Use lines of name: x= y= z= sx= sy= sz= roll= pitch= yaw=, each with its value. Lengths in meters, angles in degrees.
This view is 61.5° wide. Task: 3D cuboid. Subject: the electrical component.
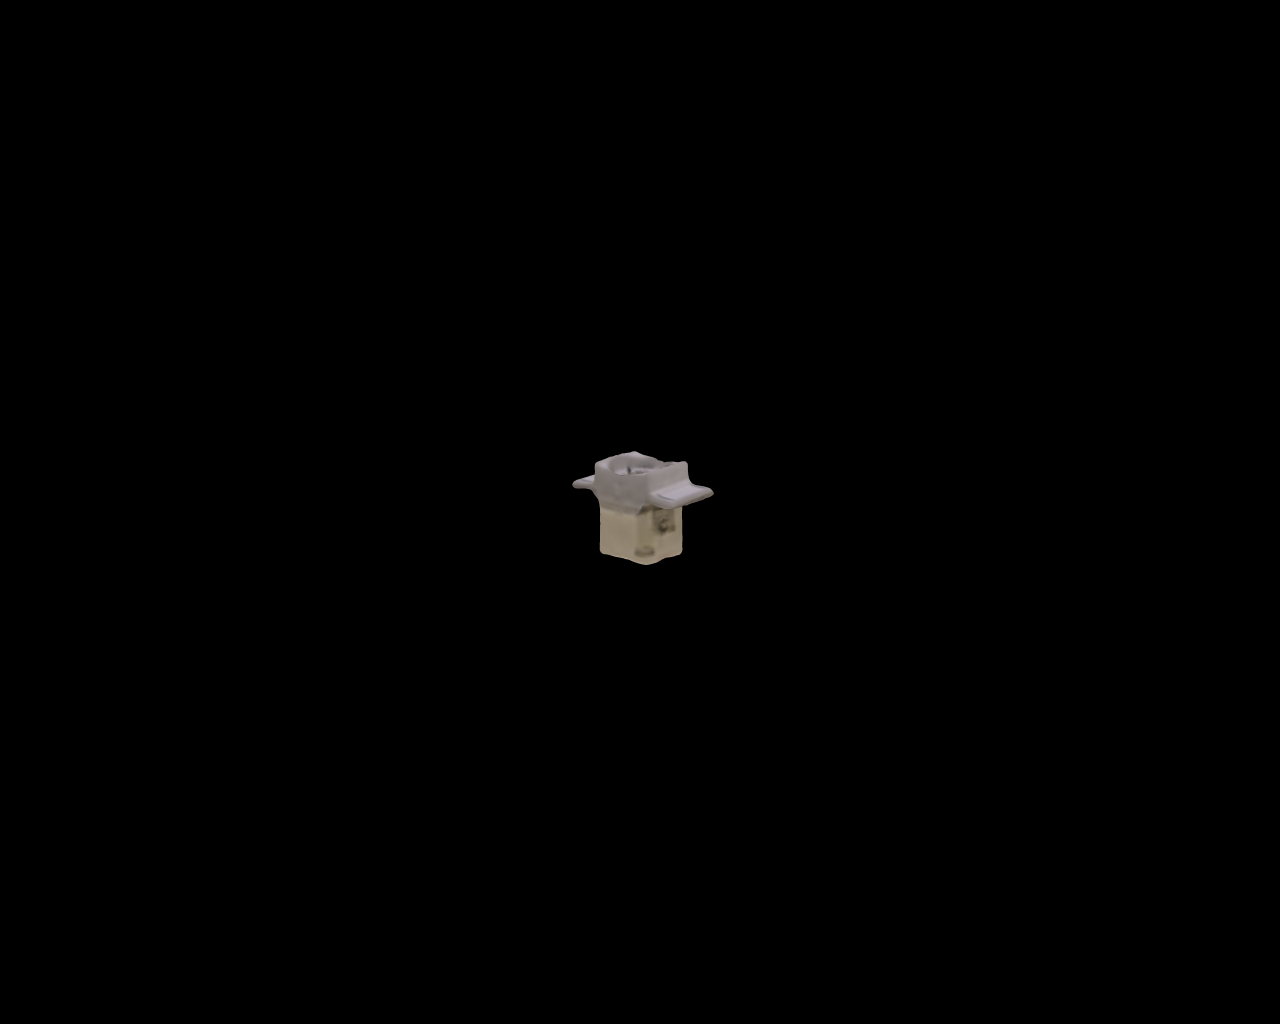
electrical component: x=0.001 y=-0.003 z=0.650 sx=0.081 sy=0.063 sz=0.042 roll=14 pitch=22 yaw=40
